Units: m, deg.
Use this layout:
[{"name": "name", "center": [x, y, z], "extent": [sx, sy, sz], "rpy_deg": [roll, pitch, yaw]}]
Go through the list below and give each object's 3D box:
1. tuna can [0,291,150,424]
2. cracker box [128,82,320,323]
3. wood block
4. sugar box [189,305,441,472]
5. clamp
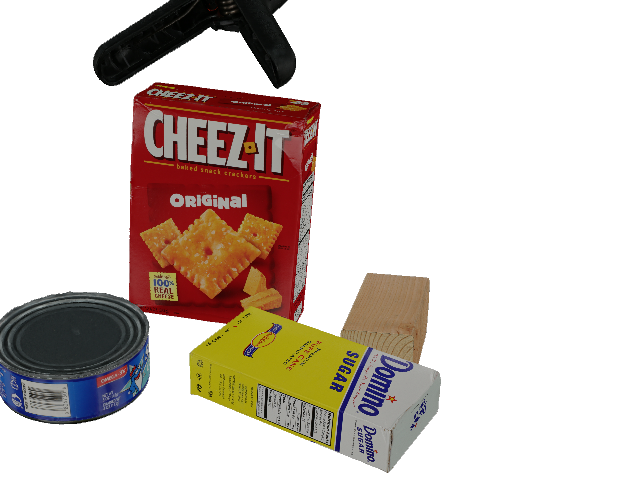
[{"name": "tuna can", "center": [-0.138, 0.064, 0.593], "extent": [0.086, 0.034, 0.086], "rpy_deg": [1, 28, -1]}, {"name": "cracker box", "center": [-0.093, -0.029, 1.003], "extent": [0.164, 0.214, 0.072], "rpy_deg": [8, 21, 8]}, {"name": "wood block", "center": [0.087, 0.121, 1.394], "extent": [0.091, 0.090, 0.206], "rpy_deg": [5, 19, 10]}, {"name": "sugar box", "center": [-0.004, 0.110, 0.826], "extent": [0.176, 0.048, 0.093], "rpy_deg": [14, 29, 25]}, {"name": "clamp", "center": [-0.050, -0.144, 0.654], "extent": [0.120, 0.171, 0.039], "rpy_deg": [13, -41, 16]}]
